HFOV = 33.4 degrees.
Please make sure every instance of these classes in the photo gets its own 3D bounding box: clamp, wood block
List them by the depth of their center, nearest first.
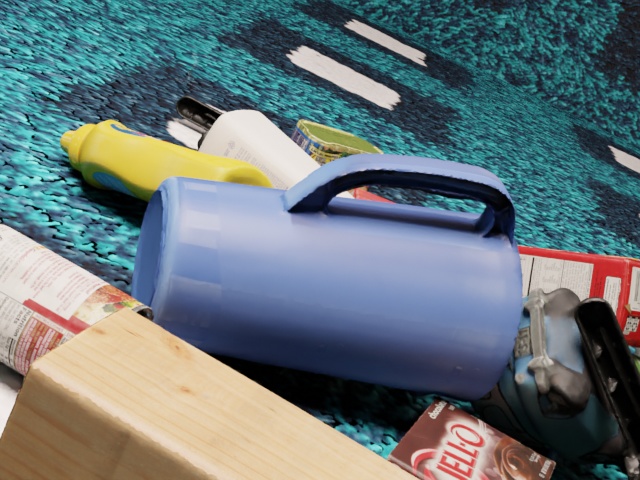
[{"bbox_3d":[-0.037,0.127,0.479,0.206,0.091,0.090,29,19,9],"label":"wood block"},{"bbox_3d":[0.220,0.140,0.715,0.209,0.036,0.164,41,36,-52],"label":"clamp"},{"bbox_3d":[-0.075,-0.107,1.146,0.171,0.039,0.120,17,26,-37],"label":"clamp"}]

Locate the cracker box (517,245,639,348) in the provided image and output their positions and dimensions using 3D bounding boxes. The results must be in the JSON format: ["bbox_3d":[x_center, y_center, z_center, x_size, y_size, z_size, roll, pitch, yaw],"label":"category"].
[{"bbox_3d":[0.221,0.047,0.952,0.163,0.072,0.214,10,-1,-42],"label":"cracker box"}]

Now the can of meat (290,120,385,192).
[{"bbox_3d":[0.005,-0.065,1.066,0.101,0.084,0.057,12,23,-36],"label":"can of meat"}]

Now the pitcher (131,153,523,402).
[{"bbox_3d":[0.006,0.021,0.711,0.242,0.149,0.145,10,-10,-18],"label":"pitcher"}]

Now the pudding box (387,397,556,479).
[{"bbox_3d":[0.091,0.150,0.665,0.090,0.039,0.113,29,18,14],"label":"pudding box"}]

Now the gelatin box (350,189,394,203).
[{"bbox_3d":[0.051,-0.015,1.013,0.073,0.030,0.089,22,-15,-10],"label":"gelatin box"}]

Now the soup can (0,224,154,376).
[{"bbox_3d":[-0.153,0.042,0.591,0.102,0.068,0.068,29,19,11],"label":"soup can"}]

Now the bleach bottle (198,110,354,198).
[{"bbox_3d":[-0.006,0.001,0.881,0.251,0.103,0.067,44,32,26],"label":"bleach bottle"}]

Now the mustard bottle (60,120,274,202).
[{"bbox_3d":[-0.134,-0.056,0.859,0.192,0.058,0.096,19,-3,28],"label":"mustard bottle"}]

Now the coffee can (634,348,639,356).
[{"bbox_3d":[0.388,0.126,1.020,0.140,0.103,0.103,23,19,-9],"label":"coffee can"}]
